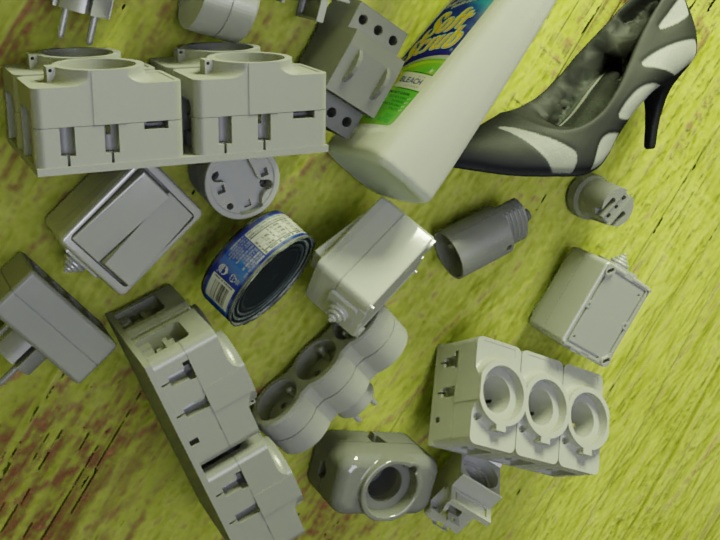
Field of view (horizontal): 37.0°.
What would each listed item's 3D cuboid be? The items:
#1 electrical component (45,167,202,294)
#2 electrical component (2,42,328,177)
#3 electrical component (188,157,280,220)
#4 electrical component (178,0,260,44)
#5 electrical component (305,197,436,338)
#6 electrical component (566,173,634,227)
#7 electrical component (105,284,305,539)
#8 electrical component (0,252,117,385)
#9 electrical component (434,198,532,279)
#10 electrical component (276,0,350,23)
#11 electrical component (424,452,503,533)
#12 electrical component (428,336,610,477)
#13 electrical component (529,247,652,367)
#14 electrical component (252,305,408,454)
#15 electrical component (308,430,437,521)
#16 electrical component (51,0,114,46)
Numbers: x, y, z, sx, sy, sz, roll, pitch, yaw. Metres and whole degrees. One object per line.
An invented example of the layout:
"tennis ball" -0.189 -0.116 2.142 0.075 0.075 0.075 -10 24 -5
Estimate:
"electrical component" -0.165 -0.030 0.733 0.096 0.061 0.061 -46 122 -6
"electrical component" -0.127 -0.109 0.699 0.186 0.105 0.060 -8 111 -25
"electrical component" -0.092 -0.069 0.766 0.055 0.047 0.055 -9 112 -25
"electrical component" -0.096 -0.225 0.705 0.074 0.052 0.138 11 102 -30
"electrical component" 0.000 0.000 0.810 0.061 0.061 0.096 40 64 7
"electrical component" 0.208 -0.060 0.927 0.040 0.046 0.040 -9 112 -25
"electrical component" -0.108 0.111 0.786 0.060 0.105 0.186 -29 119 -16
"electrical component" -0.226 0.046 0.736 0.075 0.047 0.083 -45 122 -7
"electrical component" 0.106 -0.029 0.886 0.081 0.043 0.043 -27 118 -17
"electrical component" -0.037 -0.217 0.746 0.064 0.042 0.081 9 103 -28
"electrical component" 0.089 0.191 0.938 0.042 0.081 0.063 34 120 -11
"electrical component" 0.139 0.120 0.924 0.150 0.062 0.089 19 68 -32
"electrical component" 0.203 0.025 0.946 0.062 0.061 0.096 28 93 -32
"electrical component" -0.014 0.093 0.861 0.138 0.052 0.073 -46 122 -7
"electrical component" 0.013 0.171 0.899 0.095 0.059 0.053 7 104 -29
"electrical component" -0.173 -0.182 0.682 0.066 0.047 0.076 9 103 -30
